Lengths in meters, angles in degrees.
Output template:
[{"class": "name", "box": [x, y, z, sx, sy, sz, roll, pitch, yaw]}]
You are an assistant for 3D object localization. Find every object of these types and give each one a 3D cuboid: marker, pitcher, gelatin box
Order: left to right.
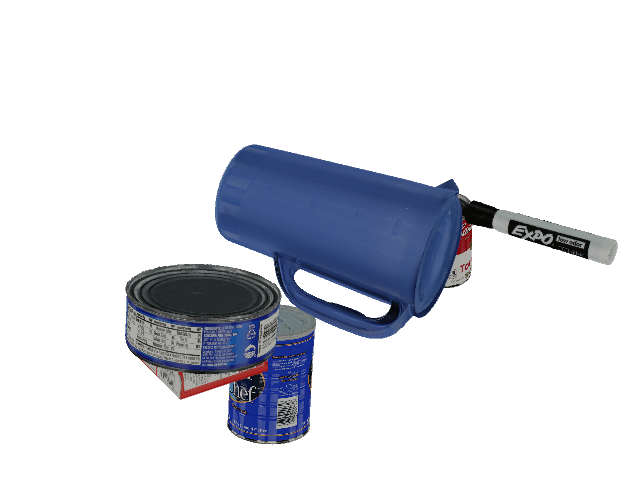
[{"class": "gelatin box", "box": [-0.091, 0.077, 0.789, 0.073, 0.030, 0.089, -14, 26, -29]}, {"class": "pitcher", "box": [0.013, -0.009, 1.097, 0.243, 0.145, 0.149, 18, 24, 20]}, {"class": "marker", "box": [0.160, -0.007, 0.794, 0.121, 0.020, 0.020, 19, 10, 32]}]

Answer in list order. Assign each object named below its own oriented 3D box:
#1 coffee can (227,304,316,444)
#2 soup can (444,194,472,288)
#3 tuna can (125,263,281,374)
[{"class": "coffee can", "box": [-0.060, 0.160, 1.289, 0.103, 0.140, 0.103, 3, 17, -1]}, {"class": "soup can", "box": [0.154, 0.000, 1.325, 0.068, 0.102, 0.068, -3, 35, 2]}, {"class": "tuna can", "box": [-0.065, 0.043, 0.593, 0.086, 0.034, 0.086, 5, 17, -2]}]
